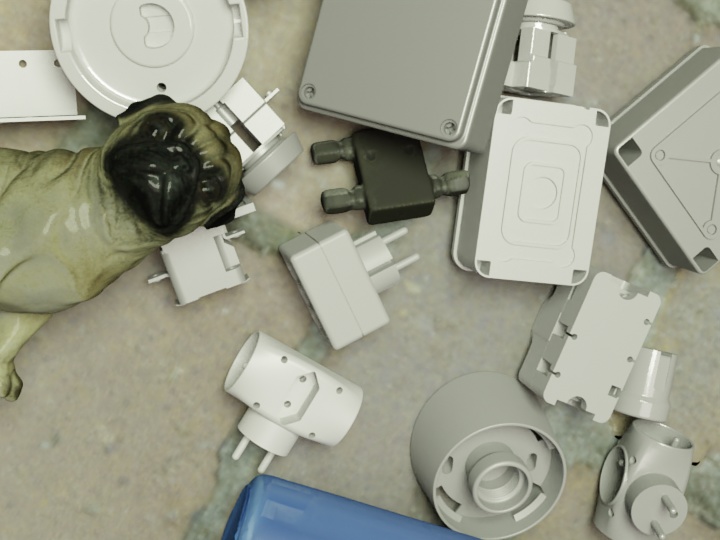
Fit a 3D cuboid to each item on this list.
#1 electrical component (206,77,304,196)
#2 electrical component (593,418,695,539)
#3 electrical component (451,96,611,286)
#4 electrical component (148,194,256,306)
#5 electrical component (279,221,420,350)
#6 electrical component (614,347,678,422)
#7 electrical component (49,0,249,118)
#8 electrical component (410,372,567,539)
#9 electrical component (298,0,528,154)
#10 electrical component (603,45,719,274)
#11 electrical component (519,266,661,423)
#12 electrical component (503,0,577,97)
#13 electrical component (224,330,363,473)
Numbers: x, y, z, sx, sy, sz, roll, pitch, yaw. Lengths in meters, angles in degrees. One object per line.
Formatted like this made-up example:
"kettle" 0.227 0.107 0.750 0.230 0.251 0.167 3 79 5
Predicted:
"electrical component" -0.067 -0.079 0.647 0.066 0.048 0.055 -43 97 -2
"electrical component" 0.193 0.150 0.714 0.044 0.079 0.077 16 105 -6
"electrical component" 0.106 -0.051 0.680 0.078 0.057 0.113 5 98 -12
"electrical component" -0.100 -0.016 0.652 0.081 0.042 0.063 -21 106 -7
"electrical component" 0.000 0.000 0.672 0.077 0.047 0.065 -27 105 -8
"electrical component" 0.193 0.076 0.729 0.040 0.040 0.046 13 91 -13
"electrical component" -0.116 -0.142 0.614 0.108 0.060 0.108 -1 111 -2
"electrical component" 0.086 0.126 0.714 0.099 0.064 0.099 -4 114 -10
"electrical component" 0.032 -0.133 0.629 0.109 0.056 0.108 18 96 21
"electrical component" 0.222 -0.072 0.701 0.109 0.056 0.108 -40 105 -3
"electrical component" 0.148 0.045 0.705 0.050 0.056 0.089 22 94 -14
"electrical component" 0.108 -0.138 0.670 0.066 0.048 0.055 3 95 -40
"electrical component" -0.051 0.090 0.678 0.077 0.043 0.079 31 93 -15
